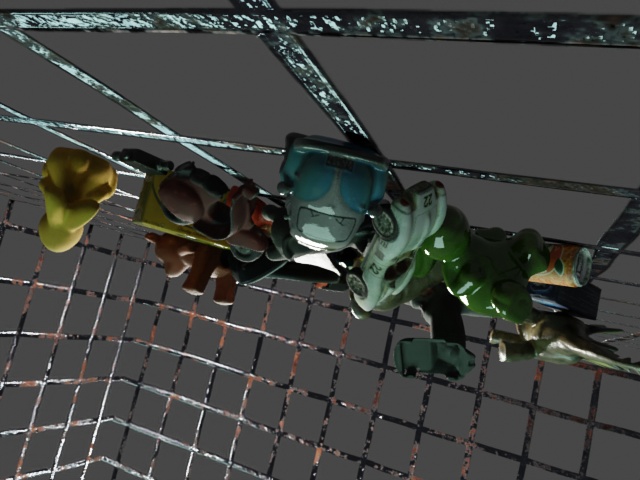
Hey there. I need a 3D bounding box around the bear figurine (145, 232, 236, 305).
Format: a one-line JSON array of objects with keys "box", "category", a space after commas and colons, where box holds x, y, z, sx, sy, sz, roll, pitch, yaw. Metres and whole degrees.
[{"box": [-0.256, 0.046, 1.041, 0.196, 0.132, 0.120, 1, 161, 32], "category": "bear figurine"}]

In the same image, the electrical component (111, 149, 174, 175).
[{"box": [-0.257, -0.114, 0.782, 0.094, 0.021, 0.063, 9, 171, 37], "category": "electrical component"}]

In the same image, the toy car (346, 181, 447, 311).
[{"box": [0.087, 0.010, 0.616, 0.056, 0.073, 0.201, 49, 146, 23], "category": "toy car"}]

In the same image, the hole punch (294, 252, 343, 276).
[{"box": [-0.002, -0.003, 0.997, 0.142, 0.092, 0.115, 9, 146, 47], "category": "hole punch"}]

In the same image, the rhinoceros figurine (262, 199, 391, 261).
[{"box": [0.017, -0.017, 0.678, 0.190, 0.073, 0.112, -7, -179, -38], "category": "rhinoceros figurine"}]

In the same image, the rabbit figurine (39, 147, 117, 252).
[{"box": [-0.411, -0.060, 0.897, 0.122, 0.173, 0.162, 22, 174, -30], "category": "rabbit figurine"}]

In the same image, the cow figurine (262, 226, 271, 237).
[{"box": [-0.143, -0.001, 1.229, 0.195, 0.085, 0.127, 5, 162, 46], "category": "cow figurine"}]

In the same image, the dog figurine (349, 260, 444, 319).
[{"box": [0.152, 0.058, 0.801, 0.190, 0.172, 0.121, 22, -178, -7], "category": "dog figurine"}]

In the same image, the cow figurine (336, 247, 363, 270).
[{"box": [0.073, 0.034, 1.047, 0.098, 0.068, 0.167, 24, -176, -21], "category": "cow figurine"}]

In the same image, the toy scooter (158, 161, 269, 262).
[{"box": [-0.145, -0.054, 0.762, 0.184, 0.075, 0.135, 33, 141, 1], "category": "toy scooter"}]

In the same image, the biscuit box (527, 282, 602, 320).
[{"box": [0.430, 0.093, 0.948, 0.059, 0.062, 0.202, 7, 170, 46], "category": "biscuit box"}]

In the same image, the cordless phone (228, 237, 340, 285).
[{"box": [-0.063, 0.040, 0.961, 0.184, 0.088, 0.147, 11, -176, -19], "category": "cordless phone"}]

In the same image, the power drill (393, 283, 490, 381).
[{"box": [0.166, 0.121, 0.840, 0.232, 0.085, 0.207, 1, -154, 17], "category": "power drill"}]

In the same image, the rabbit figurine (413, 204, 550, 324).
[{"box": [0.182, 0.008, 0.683, 0.170, 0.121, 0.159, 39, 166, -25], "category": "rabbit figurine"}]

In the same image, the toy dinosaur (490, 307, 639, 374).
[{"box": [0.420, 0.172, 0.950, 0.199, 0.105, 0.471, 7, -178, 9], "category": "toy dinosaur"}]

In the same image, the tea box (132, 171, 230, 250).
[{"box": [-0.215, -0.050, 0.904, 0.169, 0.098, 0.068, 16, 173, -30], "category": "tea box"}]

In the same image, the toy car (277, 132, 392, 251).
[{"box": [0.004, -0.041, 0.553, 0.109, 0.103, 0.161, 15, 171, -6], "category": "toy car"}]
